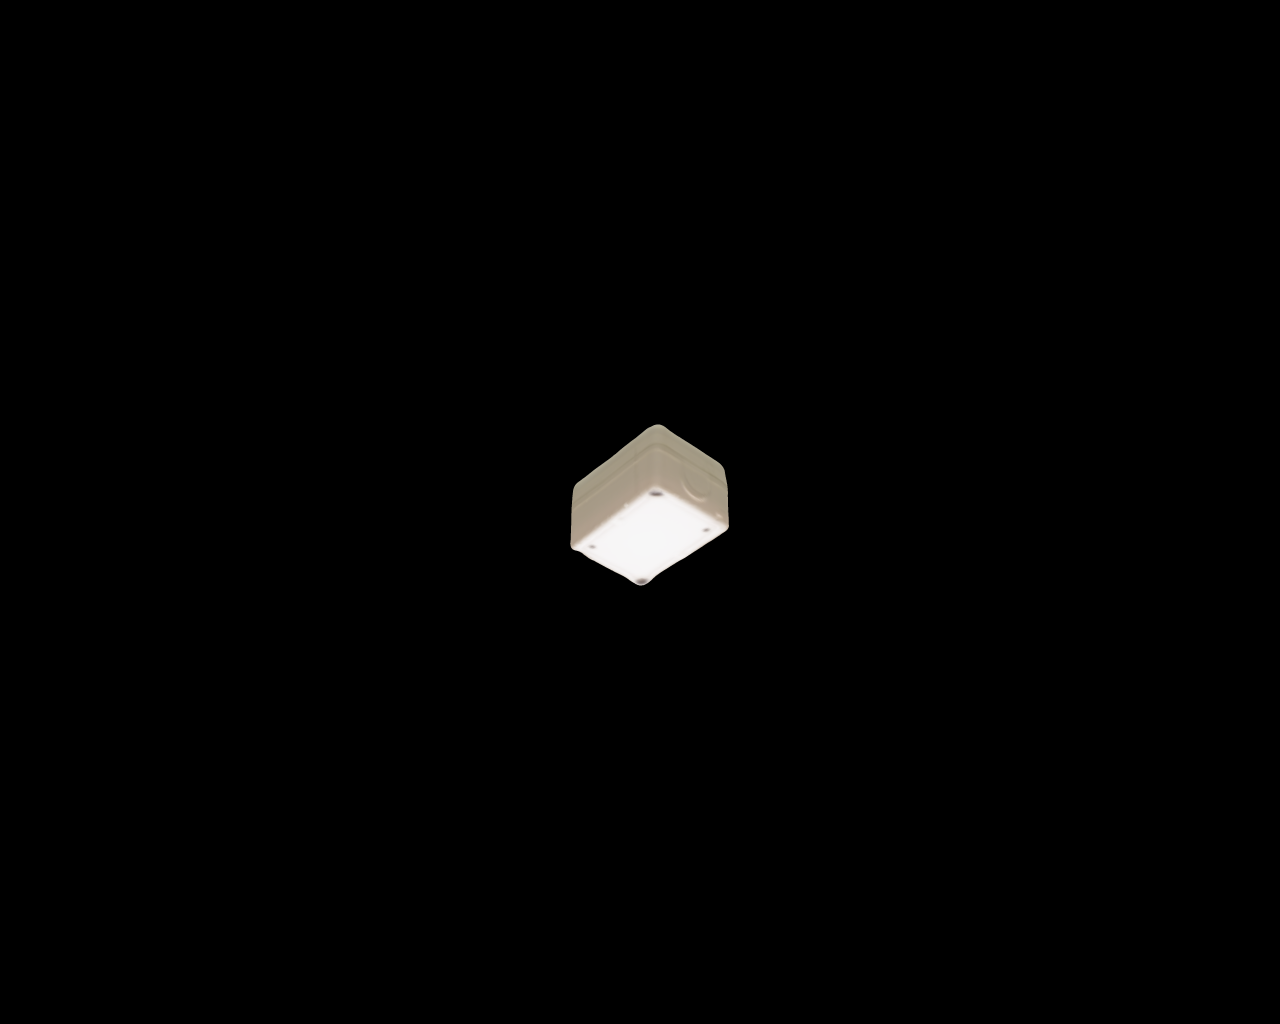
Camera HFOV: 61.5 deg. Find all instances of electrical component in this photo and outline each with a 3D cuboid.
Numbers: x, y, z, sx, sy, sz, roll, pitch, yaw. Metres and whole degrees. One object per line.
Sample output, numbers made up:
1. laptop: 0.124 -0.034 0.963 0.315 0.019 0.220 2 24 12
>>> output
1. electrical component: 0.001 -0.003 0.650 0.061 0.061 0.096 30 -49 -31
